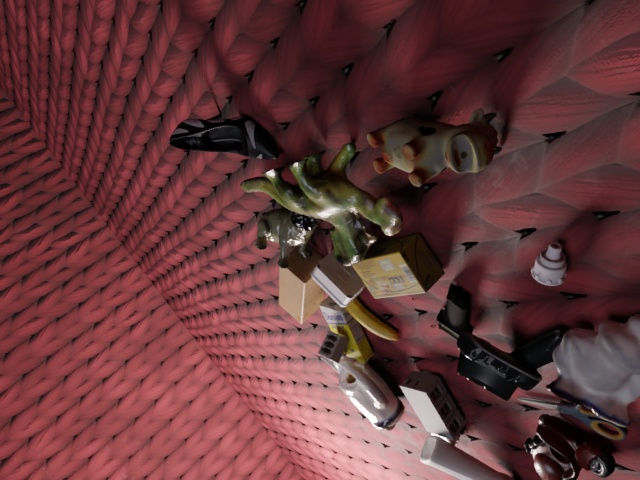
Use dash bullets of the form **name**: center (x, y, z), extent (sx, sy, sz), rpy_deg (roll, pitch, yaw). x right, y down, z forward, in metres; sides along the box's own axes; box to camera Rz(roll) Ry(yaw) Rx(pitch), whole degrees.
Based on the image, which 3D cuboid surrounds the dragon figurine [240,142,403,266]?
- **dragon figurine**: center (0.003, -0.051, 1.005), extent (0.124, 0.241, 0.408), rpy_deg (-33, 14, -36)

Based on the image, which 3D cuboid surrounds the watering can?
- **watering can**: center (0.111, 0.404, 1.439), extent (0.105, 0.223, 0.346), rpy_deg (-41, 7, -14)

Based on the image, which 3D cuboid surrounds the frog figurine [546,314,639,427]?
- **frog figurine**: center (0.428, 0.172, 0.759), extent (0.123, 0.157, 0.139), rpy_deg (3, 23, -46)
